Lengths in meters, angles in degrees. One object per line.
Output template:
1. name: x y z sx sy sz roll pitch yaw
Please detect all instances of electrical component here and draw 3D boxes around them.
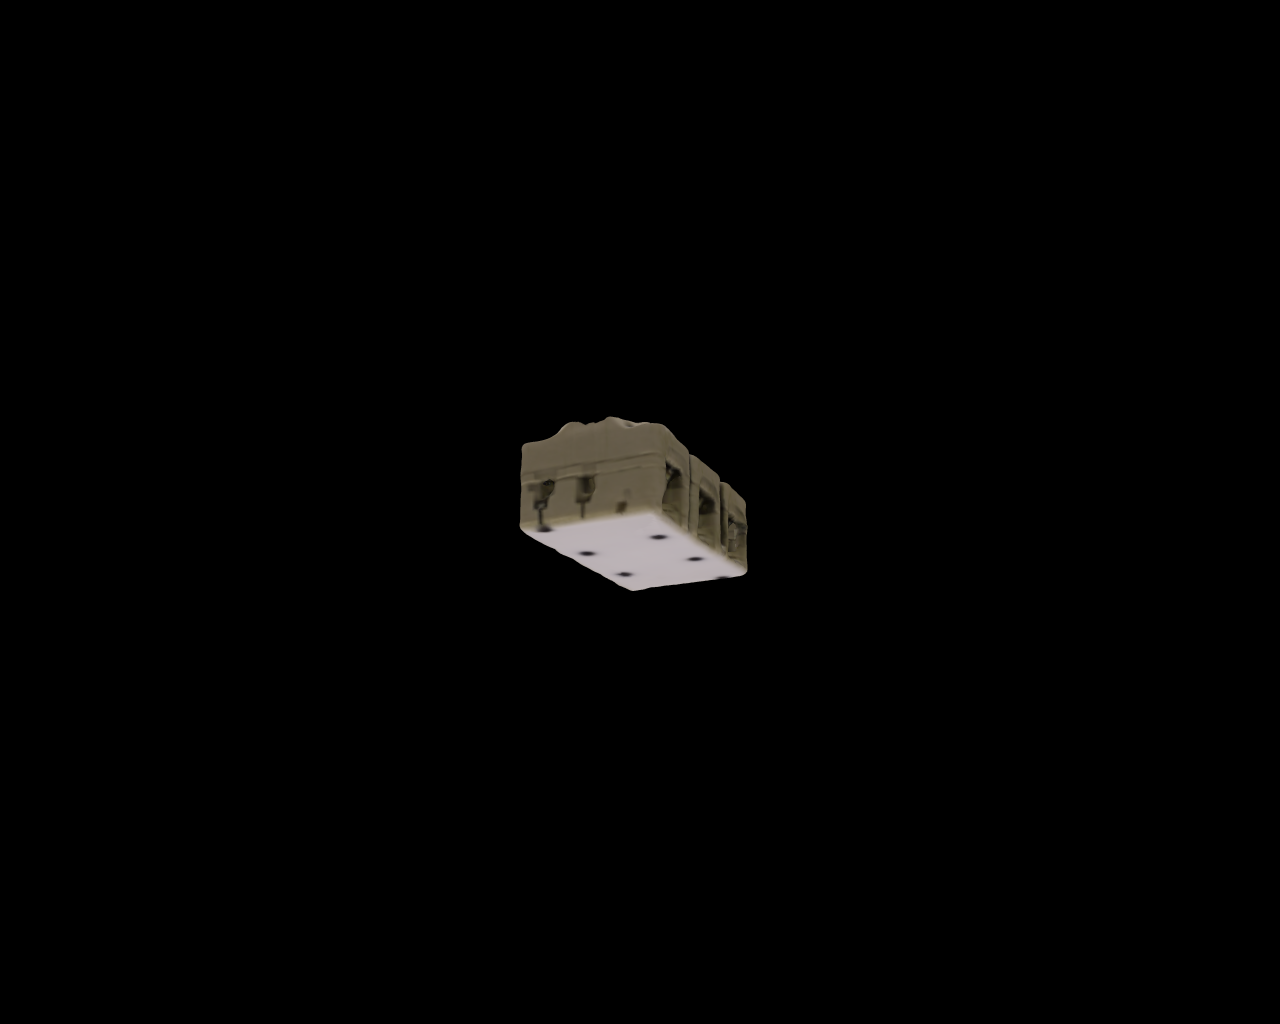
1. electrical component: 0.001 -0.003 0.650 0.089 0.062 0.150 -8 -20 22
